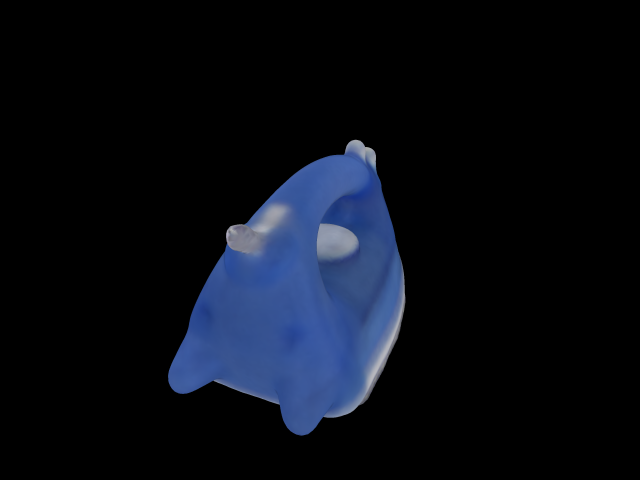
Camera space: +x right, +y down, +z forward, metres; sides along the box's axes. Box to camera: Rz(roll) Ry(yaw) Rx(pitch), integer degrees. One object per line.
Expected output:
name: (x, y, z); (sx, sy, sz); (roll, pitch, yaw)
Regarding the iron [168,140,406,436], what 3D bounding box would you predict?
iron: (0.004, 0.001, 0.400); (0.118, 0.141, 0.259); (12, 33, 20)
